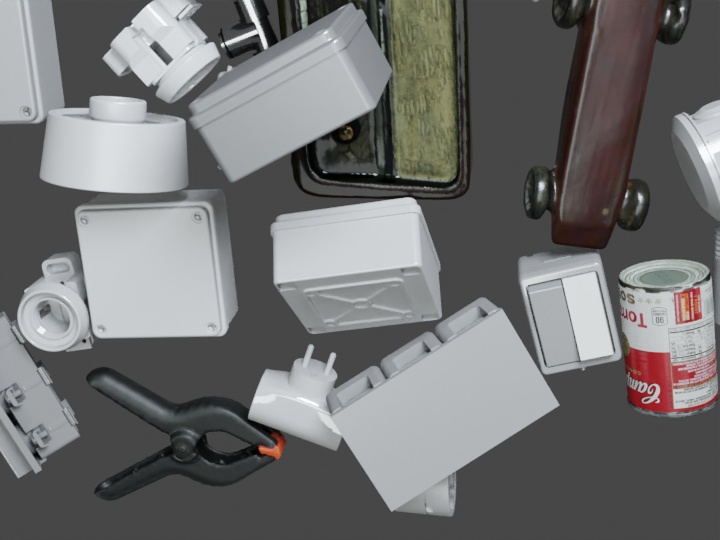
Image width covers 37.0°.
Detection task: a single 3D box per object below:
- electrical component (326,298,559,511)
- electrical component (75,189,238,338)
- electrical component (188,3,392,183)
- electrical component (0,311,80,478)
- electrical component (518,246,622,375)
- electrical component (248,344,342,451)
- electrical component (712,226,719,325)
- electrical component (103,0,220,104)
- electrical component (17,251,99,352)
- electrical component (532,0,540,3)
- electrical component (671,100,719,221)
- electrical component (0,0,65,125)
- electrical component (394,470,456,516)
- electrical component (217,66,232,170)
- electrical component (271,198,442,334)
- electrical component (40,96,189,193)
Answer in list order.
[{"bbox_3d":[0.060,0.099,0.824,0.150,0.061,0.089,-32,102,-1],"label":"electrical component"},{"bbox_3d":[-0.157,-0.005,0.843,0.109,0.056,0.108,-1,108,8],"label":"electrical component"},{"bbox_3d":[-0.042,-0.115,0.688,0.109,0.108,0.056,-25,107,17],"label":"electrical component"},{"bbox_3d":[-0.287,0.100,0.888,0.063,0.079,0.121,-31,103,-14],"label":"electrical component"},{"bbox_3d":[0.159,0.036,0.812,0.062,0.061,0.096,-13,106,11],"label":"electrical component"},{"bbox_3d":[-0.042,0.098,0.869,0.077,0.043,0.079,20,109,1],"label":"electrical component"},{"bbox_3d":[0.283,-0.002,0.792,0.043,0.043,0.081,-2,108,8],"label":"electrical component"},{"bbox_3d":[-0.140,-0.160,0.789,0.078,0.058,0.057,-41,96,18],"label":"electrical component"},{"bbox_3d":[-0.240,0.031,0.866,0.058,0.057,0.078,-8,107,10],"label":"electrical component"},{"bbox_3d":[0.114,-0.217,0.714,0.061,0.096,0.061,-40,99,18],"label":"electrical component"},{"bbox_3d":[0.255,-0.079,0.752,0.051,0.080,0.080,-24,104,9],"label":"electrical component"},{"bbox_3d":[-0.287,-0.166,0.806,0.109,0.056,0.108,0,108,8],"label":"electrical component"},{"bbox_3d":[0.052,0.172,0.876,0.047,0.055,0.055,-1,108,12],"label":"electrical component"},{"bbox_3d":[-0.093,-0.113,0.807,0.040,0.040,0.078,16,110,2],"label":"electrical component"},{"bbox_3d":[0.000,0.000,0.794,0.109,0.108,0.056,-7,65,10],"label":"electrical component"},{"bbox_3d":[-0.179,-0.096,0.791,0.108,0.108,0.060,7,103,5],"label":"electrical component"}]
